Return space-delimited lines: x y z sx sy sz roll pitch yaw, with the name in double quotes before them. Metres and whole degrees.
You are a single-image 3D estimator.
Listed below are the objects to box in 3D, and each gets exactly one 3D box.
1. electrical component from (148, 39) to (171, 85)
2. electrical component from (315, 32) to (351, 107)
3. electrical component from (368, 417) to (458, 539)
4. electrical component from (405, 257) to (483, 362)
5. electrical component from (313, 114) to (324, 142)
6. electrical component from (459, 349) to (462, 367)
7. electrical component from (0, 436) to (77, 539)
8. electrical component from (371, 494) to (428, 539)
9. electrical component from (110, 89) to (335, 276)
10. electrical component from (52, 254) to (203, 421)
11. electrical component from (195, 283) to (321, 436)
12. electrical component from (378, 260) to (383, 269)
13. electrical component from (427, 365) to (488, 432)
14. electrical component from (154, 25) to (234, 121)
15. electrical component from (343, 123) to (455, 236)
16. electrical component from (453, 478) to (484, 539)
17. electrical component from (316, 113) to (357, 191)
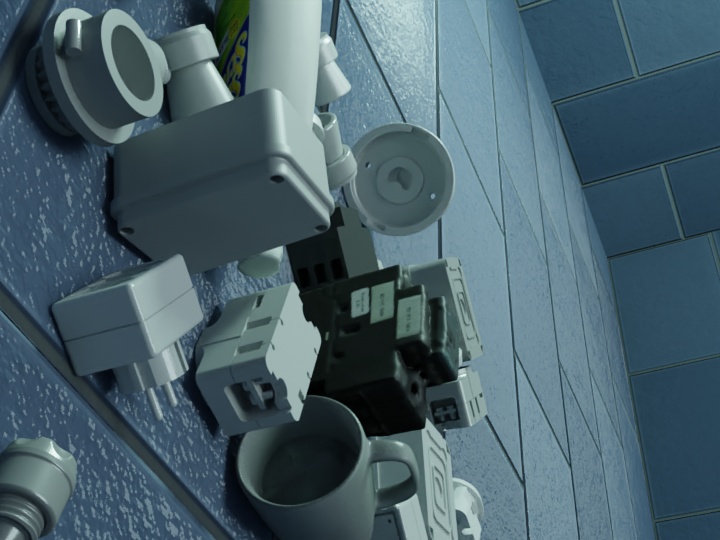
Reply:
"electrical component" -0.134 -0.124 0.656 0.061 0.035 0.035 4 72 -75
"electrical component" -0.038 -0.182 0.977 0.045 0.045 0.055 -72 142 -60
"electrical component" 0.040 0.186 0.891 0.078 0.057 0.113 53 28 -50
"electrical component" 0.084 0.046 1.143 0.078 0.057 0.113 -4 80 -72
"electrical component" -0.054 -0.095 0.859 0.066 0.048 0.055 50 38 -53
"electrical component" 0.068 0.075 1.069 0.078 0.058 0.057 -59 129 -66
"electrical component" -0.142 0.100 0.445 0.061 0.035 0.035 -76 147 -52
"electrical component" 0.016 0.205 0.794 0.061 0.062 0.096 1 75 -72
"electrical component" -0.080 -0.047 0.626 0.078 0.113 0.057 48 29 -56
"electrical component" -0.113 0.040 0.561 0.065 0.047 0.076 -47 121 -70
"electrical component" -0.066 0.056 0.677 0.089 0.056 0.050 -75 146 -57
"electrical component" 0.000 0.000 0.951 0.040 0.040 0.078 -64 136 -64
"electrical component" 0.095 0.132 1.117 0.089 0.050 0.055 -5 81 -72
"electrical component" -0.112 -0.128 0.708 0.045 0.045 0.055 -49 122 -69
"electrical component" 0.042 -0.086 1.049 0.060 0.108 0.108 -3 78 -78
"electrical component" 0.082 0.228 0.989 0.057 0.058 0.078 -54 126 -65
"electrical component" -0.031 -0.102 0.933 0.045 0.045 0.055 -78 149 -55
